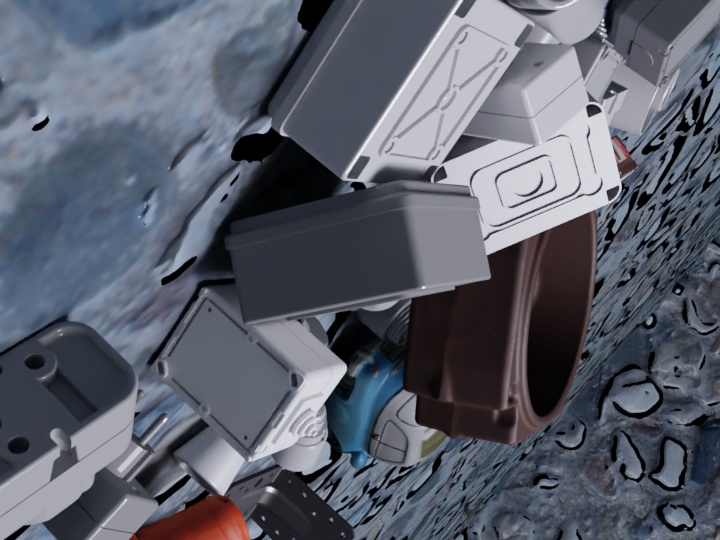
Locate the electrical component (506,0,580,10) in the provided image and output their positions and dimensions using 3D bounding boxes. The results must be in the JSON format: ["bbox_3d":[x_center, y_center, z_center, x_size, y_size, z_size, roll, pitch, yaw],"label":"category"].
[{"bbox_3d":[0.113,-0.176,0.551,0.095,0.053,0.059,-31,-161,-3],"label":"electrical component"}]

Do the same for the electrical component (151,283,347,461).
[{"bbox_3d":[-0.055,0.059,0.602,0.061,0.096,0.061,-55,161,17],"label":"electrical component"}]

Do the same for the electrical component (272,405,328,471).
[{"bbox_3d":[-0.045,0.125,0.846,0.040,0.040,0.078,-32,155,-42],"label":"electrical component"}]

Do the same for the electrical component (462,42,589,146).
[{"bbox_3d":[0.074,-0.117,0.603,0.047,0.083,0.075,-40,125,-26],"label":"electrical component"}]

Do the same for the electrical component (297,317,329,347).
[{"bbox_3d":[-0.043,0.052,0.703,0.043,0.043,0.081,-41,160,-26],"label":"electrical component"}]

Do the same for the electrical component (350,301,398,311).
[{"bbox_3d":[0.000,0.000,0.698,0.079,0.043,0.077,-41,160,-26],"label":"electrical component"}]

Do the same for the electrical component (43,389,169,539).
[{"bbox_3d":[-0.131,0.096,0.548,0.076,0.066,0.047,-47,162,-7],"label":"electrical component"}]

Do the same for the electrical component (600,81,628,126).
[{"bbox_3d":[0.183,-0.126,0.873,0.066,0.048,0.055,-29,145,-48],"label":"electrical component"}]

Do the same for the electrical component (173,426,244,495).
[{"bbox_3d":[-0.088,0.115,0.726,0.065,0.044,0.044,-48,162,-21],"label":"electrical component"}]

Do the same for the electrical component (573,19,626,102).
[{"bbox_3d":[0.132,-0.131,0.731,0.096,0.061,0.062,-63,159,14],"label":"electrical component"}]

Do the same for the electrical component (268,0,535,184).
[{"bbox_3d":[0.023,-0.100,0.534,0.108,0.056,0.109,-55,161,17],"label":"electrical component"}]

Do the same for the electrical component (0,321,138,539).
[{"bbox_3d":[-0.150,0.075,0.483,0.095,0.054,0.059,-35,157,-37],"label":"electrical component"}]

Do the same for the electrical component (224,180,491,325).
[{"bbox_3d":[0.002,-0.009,0.582,0.109,0.056,0.109,-12,177,25],"label":"electrical component"}]

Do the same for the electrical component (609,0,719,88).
[{"bbox_3d":[0.240,-0.202,0.829,0.096,0.061,0.061,-46,162,-10],"label":"electrical component"}]

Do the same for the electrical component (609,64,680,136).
[{"bbox_3d":[0.237,-0.166,0.927,0.099,0.064,0.099,-56,164,-26],"label":"electrical component"}]

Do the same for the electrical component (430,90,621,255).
[{"bbox_3d":[0.095,-0.067,0.667,0.113,0.057,0.078,-23,126,1],"label":"electrical component"}]

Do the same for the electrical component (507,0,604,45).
[{"bbox_3d":[0.108,-0.151,0.652,0.079,0.043,0.077,-54,161,14],"label":"electrical component"}]

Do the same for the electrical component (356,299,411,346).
[{"bbox_3d":[0.031,0.037,0.811,0.043,0.062,0.043,-43,161,-19],"label":"electrical component"}]
